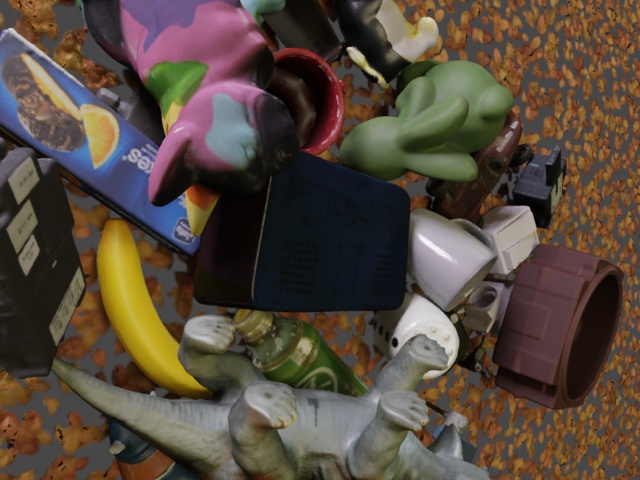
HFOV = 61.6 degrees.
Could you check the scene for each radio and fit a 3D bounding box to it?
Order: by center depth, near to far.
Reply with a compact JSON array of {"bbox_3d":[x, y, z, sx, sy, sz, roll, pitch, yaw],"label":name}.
[{"bbox_3d":[-0.001,-0.001,0.495,0.229,0.073,0.131,9,85,-53],"label":"radio"}]

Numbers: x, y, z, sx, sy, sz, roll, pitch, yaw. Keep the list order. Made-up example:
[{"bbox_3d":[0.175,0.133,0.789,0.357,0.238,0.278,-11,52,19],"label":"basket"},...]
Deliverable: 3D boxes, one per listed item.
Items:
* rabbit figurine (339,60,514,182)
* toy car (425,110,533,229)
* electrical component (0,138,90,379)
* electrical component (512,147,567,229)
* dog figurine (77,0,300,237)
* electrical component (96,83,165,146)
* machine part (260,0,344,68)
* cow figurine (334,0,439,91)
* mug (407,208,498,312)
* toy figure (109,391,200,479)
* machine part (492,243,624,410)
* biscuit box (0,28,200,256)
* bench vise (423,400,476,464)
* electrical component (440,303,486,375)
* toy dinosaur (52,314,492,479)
[{"bbox_3d":[0.109,-0.106,0.571,0.170,0.159,0.121,-29,118,-13],"label":"rabbit figurine"},{"bbox_3d":[0.210,-0.092,0.683,0.202,0.053,0.089,-48,113,-21],"label":"toy car"},{"bbox_3d":[-0.204,0.005,0.347,0.058,0.115,0.134,-7,120,-5],"label":"electrical component"},{"bbox_3d":[0.292,-0.076,0.713,0.075,0.048,0.119,-59,144,-16],"label":"electrical component"},{"bbox_3d":[-0.104,-0.117,0.386,0.192,0.108,0.219,5,74,7],"label":"dog figurine"},{"bbox_3d":[-0.141,-0.114,0.465,0.094,0.021,0.063,28,77,-30],"label":"electrical component"},{"bbox_3d":[-0.025,-0.222,0.516,0.084,0.039,0.138,-33,119,4],"label":"machine part"},{"bbox_3d":[0.045,-0.245,0.560,0.098,0.068,0.167,-45,114,-16],"label":"cow figurine"},{"bbox_3d":[0.138,0.008,0.604,0.109,0.080,0.107,-38,68,-25],"label":"mug"},{"bbox_3d":[-0.133,0.198,0.461,0.058,0.064,0.154,-30,107,13],"label":"toy figure"},{"bbox_3d":[0.321,0.115,0.708,0.201,0.087,0.201,16,91,-49],"label":"machine part"},{"bbox_3d":[-0.170,-0.065,0.423,0.202,0.063,0.059,39,73,-28],"label":"biscuit box"},{"bbox_3d":[0.109,0.305,0.589,0.223,0.129,0.240,37,79,-28],"label":"bench vise"},{"bbox_3d":[0.162,0.122,0.661,0.078,0.045,0.102,-33,109,-30],"label":"electrical component"},{"bbox_3d":[-0.018,0.171,0.450,0.405,0.131,0.192,11,117,-5],"label":"toy dinosaur"}]
